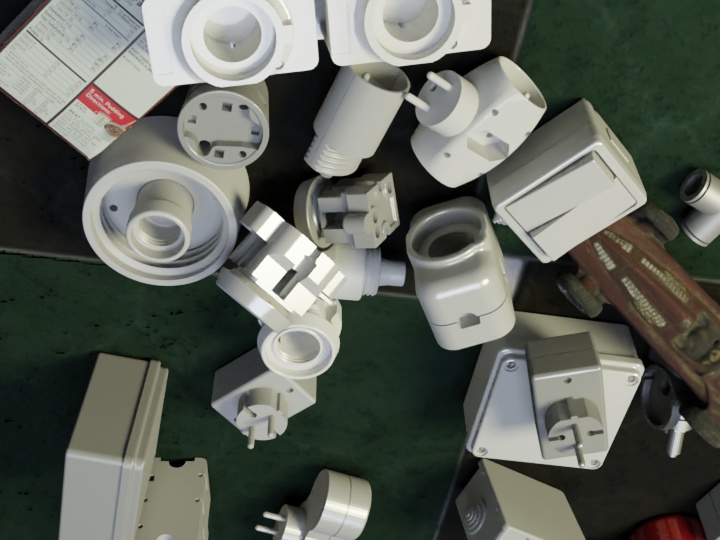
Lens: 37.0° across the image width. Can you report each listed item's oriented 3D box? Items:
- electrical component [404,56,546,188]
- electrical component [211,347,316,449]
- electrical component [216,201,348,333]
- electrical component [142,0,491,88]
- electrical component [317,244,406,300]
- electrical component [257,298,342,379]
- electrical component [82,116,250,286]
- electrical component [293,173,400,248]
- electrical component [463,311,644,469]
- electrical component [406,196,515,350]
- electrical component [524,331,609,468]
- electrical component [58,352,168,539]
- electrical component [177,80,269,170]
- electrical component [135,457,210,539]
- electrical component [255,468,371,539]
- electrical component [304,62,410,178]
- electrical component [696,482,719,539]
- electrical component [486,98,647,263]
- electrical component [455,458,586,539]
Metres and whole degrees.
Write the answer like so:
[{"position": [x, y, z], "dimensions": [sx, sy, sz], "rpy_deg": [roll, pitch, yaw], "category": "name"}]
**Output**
[{"position": [0.061, -0.098, 0.662], "dimensions": [0.079, 0.043, 0.077], "rpy_deg": [24, 126, -40], "category": "electrical component"}, {"position": [-0.072, 0.100, 0.801], "dimensions": [0.066, 0.076, 0.047], "rpy_deg": [-31, 123, 21], "category": "electrical component"}, {"position": [-0.055, 0.003, 0.689], "dimensions": [0.078, 0.058, 0.057], "rpy_deg": [43, 83, -29], "category": "electrical component"}, {"position": [-0.025, -0.165, 0.579], "dimensions": [0.186, 0.060, 0.105], "rpy_deg": [-8, 123, -6], "category": "electrical component"}, {"position": [0.000, 0.000, 0.745], "dimensions": [0.062, 0.043, 0.043], "rpy_deg": [5, 128, -6], "category": "electrical component"}, {"position": [-0.043, 0.040, 0.767], "dimensions": [0.058, 0.057, 0.078], "rpy_deg": [-15, 127, 10], "category": "electrical component"}, {"position": [-0.128, -0.039, 0.701], "dimensions": [0.108, 0.060, 0.108], "rpy_deg": [0, 128, -1], "category": "electrical component"}, {"position": [-0.010, -0.039, 0.705], "dimensions": [0.055, 0.066, 0.048], "rpy_deg": [0, 112, 25], "category": "electrical component"}, {"position": [0.142, 0.091, 0.811], "dimensions": [0.109, 0.056, 0.108], "rpy_deg": [7, 128, -7], "category": "electrical component"}, {"position": [0.065, -0.003, 0.711], "dimensions": [0.054, 0.095, 0.059], "rpy_deg": [-17, 127, 12], "category": "electrical component"}, {"position": [0.144, 0.099, 0.731], "dimensions": [0.047, 0.075, 0.083], "rpy_deg": [-10, 127, 6], "category": "electrical component"}, {"position": [-0.186, 0.137, 0.809], "dimensions": [0.056, 0.108, 0.108], "rpy_deg": [11, 127, -6], "category": "electrical component"}, {"position": [-0.083, -0.098, 0.664], "dimensions": [0.055, 0.047, 0.055], "rpy_deg": [0, 128, -1], "category": "electrical component"}, {"position": [-0.151, 0.205, 0.874], "dimensions": [0.050, 0.089, 0.055], "rpy_deg": [0, 128, -1], "category": "electrical component"}, {"position": [-0.051, 0.221, 0.912], "dimensions": [0.074, 0.052, 0.138], "rpy_deg": [18, 126, -15], "category": "electrical component"}, {"position": [-0.006, -0.091, 0.673], "dimensions": [0.043, 0.043, 0.081], "rpy_deg": [19, 126, -16], "category": "electrical component"}, {"position": [0.339, 0.203, 0.910], "dimensions": [0.066, 0.047, 0.076], "rpy_deg": [23, 124, -19], "category": "electrical component"}, {"position": [0.127, -0.051, 0.696], "dimensions": [0.096, 0.061, 0.062], "rpy_deg": [-33, 122, 22], "category": "electrical component"}, {"position": [0.131, 0.211, 0.880], "dimensions": [0.100, 0.099, 0.048], "rpy_deg": [25, 111, -20], "category": "electrical component"}]
